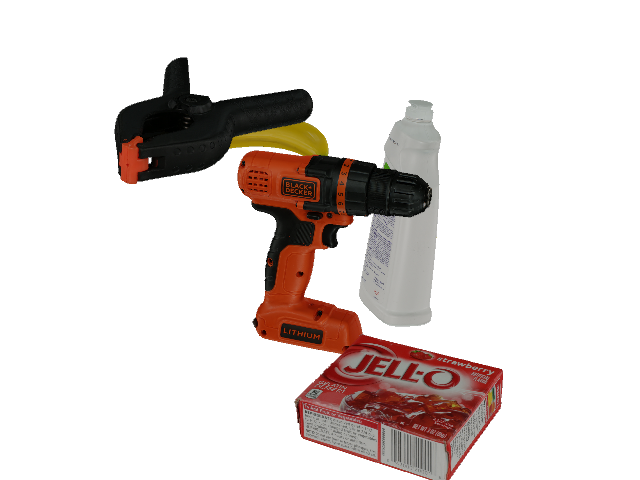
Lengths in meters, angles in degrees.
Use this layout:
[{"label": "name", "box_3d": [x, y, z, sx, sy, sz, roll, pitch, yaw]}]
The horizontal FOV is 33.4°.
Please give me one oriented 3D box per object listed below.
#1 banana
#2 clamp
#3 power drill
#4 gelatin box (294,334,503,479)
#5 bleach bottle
[{"label": "banana", "box_3d": [-0.072, -0.121, 1.268, 0.198, 0.037, 0.069, 8, 40, 16]}, {"label": "clamp", "box_3d": [-0.097, -0.089, 0.753, 0.120, 0.039, 0.171, 17, 29, 28]}, {"label": "power drill", "box_3d": [0.009, 0.011, 1.016, 0.185, 0.188, 0.057, 10, 20, 16]}, {"label": "gelatin box", "box_3d": [0.043, 0.086, 0.570, 0.089, 0.030, 0.073, 12, 30, 29]}, {"label": "bleach bottle", "box_3d": [0.101, -0.034, 1.230, 0.068, 0.251, 0.103, -2, 22, -24]}]
